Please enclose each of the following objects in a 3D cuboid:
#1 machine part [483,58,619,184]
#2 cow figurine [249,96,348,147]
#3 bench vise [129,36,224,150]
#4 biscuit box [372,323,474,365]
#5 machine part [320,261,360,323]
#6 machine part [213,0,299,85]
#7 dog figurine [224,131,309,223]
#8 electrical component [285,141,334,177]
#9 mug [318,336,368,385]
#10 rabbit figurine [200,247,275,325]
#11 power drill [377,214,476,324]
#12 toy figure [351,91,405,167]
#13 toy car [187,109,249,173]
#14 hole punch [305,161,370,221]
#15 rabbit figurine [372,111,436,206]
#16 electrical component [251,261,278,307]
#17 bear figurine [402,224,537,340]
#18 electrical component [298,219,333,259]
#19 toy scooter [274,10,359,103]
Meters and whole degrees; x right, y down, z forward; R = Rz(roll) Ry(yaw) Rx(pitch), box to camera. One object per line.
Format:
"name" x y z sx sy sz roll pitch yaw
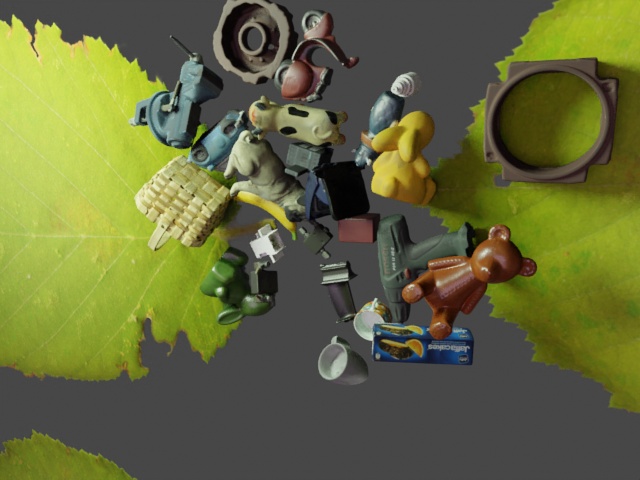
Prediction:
"machine part" 0.382 -0.197 0.901 0.201 0.087 0.201 5 107 24
"cow figurine" -0.054 -0.234 1.073 0.195 0.127 0.085 17 110 17
"bench vise" -0.330 -0.298 1.174 0.241 0.128 0.223 -3 83 34
"biscuit box" 0.209 0.212 1.098 0.203 0.059 0.062 1 107 5
"machine part" 0.049 0.115 1.189 0.084 0.039 0.138 -10 101 22
"machine part" -0.130 -0.407 1.093 0.180 0.056 0.179 7 109 22
"dog figurine" -0.085 -0.130 1.114 0.191 0.121 0.172 23 156 14
"electrical component" -0.030 -0.165 1.088 0.075 0.119 0.047 23 115 20
"mug" 0.057 0.276 1.207 0.081 0.110 0.107 -34 134 23
"rabbit figurine" -0.194 0.130 1.266 0.170 0.121 0.159 35 112 -5
"power drill" 0.217 0.053 1.073 0.207 0.086 0.231 -9 102 34
"toy figure" 0.114 -0.209 1.041 0.058 0.064 0.154 12 123 -19
"toy car" -0.206 -0.205 1.178 0.162 0.109 0.102 -34 116 19
"hole punch" 0.028 -0.098 1.082 0.092 0.142 0.115 -6 96 51
"rabbit figurine" 0.155 -0.160 1.000 0.122 0.162 0.173 26 98 29
"electrical component" -0.125 0.099 1.219 0.045 0.078 0.102 -10 75 47
"bear figurine" 0.263 0.070 0.937 0.196 0.132 0.120 -34 92 38
"electrical component" -0.002 -0.004 1.183 0.094 0.021 0.063 47 119 6
"toy scooter" -0.001 -0.339 1.045 0.135 0.075 0.183 34 113 11
